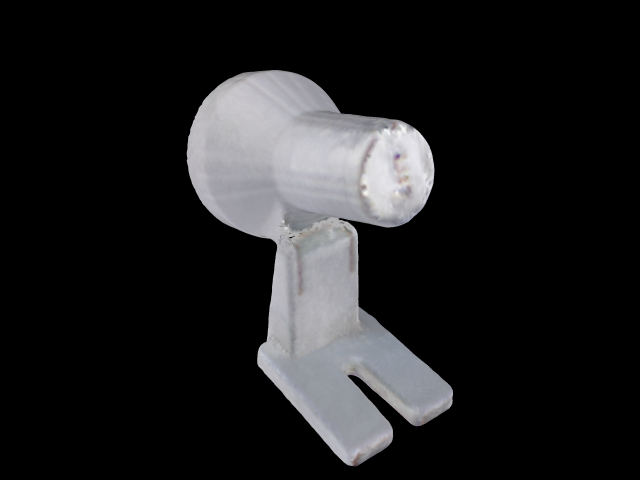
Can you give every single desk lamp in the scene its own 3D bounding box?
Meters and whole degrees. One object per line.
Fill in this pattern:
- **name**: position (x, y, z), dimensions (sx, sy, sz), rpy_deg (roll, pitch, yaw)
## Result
- **desk lamp**: position (0.004, 0.001, 0.400), dimensions (0.118, 0.214, 0.202), rpy_deg (-22, 39, -29)
